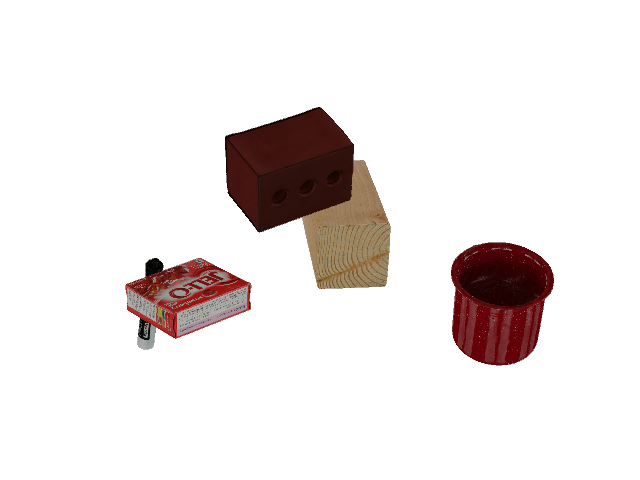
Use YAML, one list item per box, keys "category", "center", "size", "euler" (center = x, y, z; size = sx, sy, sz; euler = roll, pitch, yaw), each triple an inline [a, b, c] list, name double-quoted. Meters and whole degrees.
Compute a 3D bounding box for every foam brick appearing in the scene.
- category: "foam brick"
  center: [-0.022, -0.050, 0.746]
  size: [0.078, 0.053, 0.051]
  euler: [-21, 46, -23]

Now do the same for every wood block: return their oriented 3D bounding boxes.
- category: "wood block"
  center: [0.029, -0.025, 1.405]
  size: [0.090, 0.090, 0.206]
  euler: [-2, 27, -7]

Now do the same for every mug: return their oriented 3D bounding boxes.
- category: "mug"
  center: [0.162, 0.054, 1.003]
  size: [0.093, 0.081, 0.117]
  euler: [-11, 41, -12]

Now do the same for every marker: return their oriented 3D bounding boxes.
- category: "marker"
  center: [-0.183, 0.068, 1.148]
  size: [0.020, 0.121, 0.020]
  euler: [8, 37, -7]

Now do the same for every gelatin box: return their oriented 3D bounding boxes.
- category: "gelatin box"
  center: [-0.118, 0.050, 0.958]
  size: [0.089, 0.030, 0.073]
  euler: [-21, 32, -40]
